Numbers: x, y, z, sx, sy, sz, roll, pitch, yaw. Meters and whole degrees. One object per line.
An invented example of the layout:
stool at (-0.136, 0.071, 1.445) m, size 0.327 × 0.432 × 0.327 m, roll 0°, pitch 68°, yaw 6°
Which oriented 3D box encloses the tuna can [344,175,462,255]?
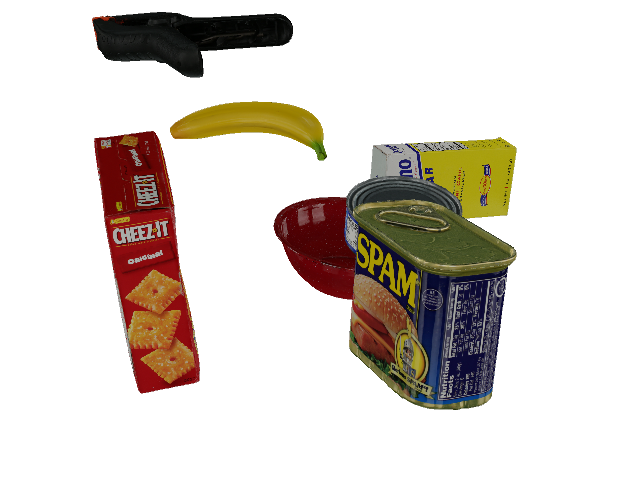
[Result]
tuna can at (0.061, -0.013, 0.790) m, size 0.086 × 0.034 × 0.086 m, roll 3°, pitch 32°, yaw -2°

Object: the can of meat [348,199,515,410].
can of meat at (0.056, 0.033, 0.577) m, size 0.057 × 0.084 × 0.102 m, roll -6°, pitch 22°, yaw -24°

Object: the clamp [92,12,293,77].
clamp at (-0.109, -0.163, 0.850) m, size 0.172 × 0.039 × 0.120 m, roll 20°, pitch 28°, yaw 41°

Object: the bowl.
bowl at (0.031, 0.014, 1.071) m, size 0.162 × 0.055 × 0.162 m, roll 6°, pitch 27°, yaw -3°

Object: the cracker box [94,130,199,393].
cracker box at (-0.176, 0.020, 1.086) m, size 0.072 × 0.214 × 0.164 m, roll -10°, pitch 34°, yaw -10°

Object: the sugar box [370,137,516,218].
sugar box at (0.148, -0.072, 1.297) m, size 0.176 × 0.093 × 0.048 m, roll -7°, pitch 25°, yaw -22°

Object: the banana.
banana at (-0.078, -0.137, 1.256) m, size 0.198 × 0.037 × 0.069 m, roll 8°, pitch 40°, yaw 18°
